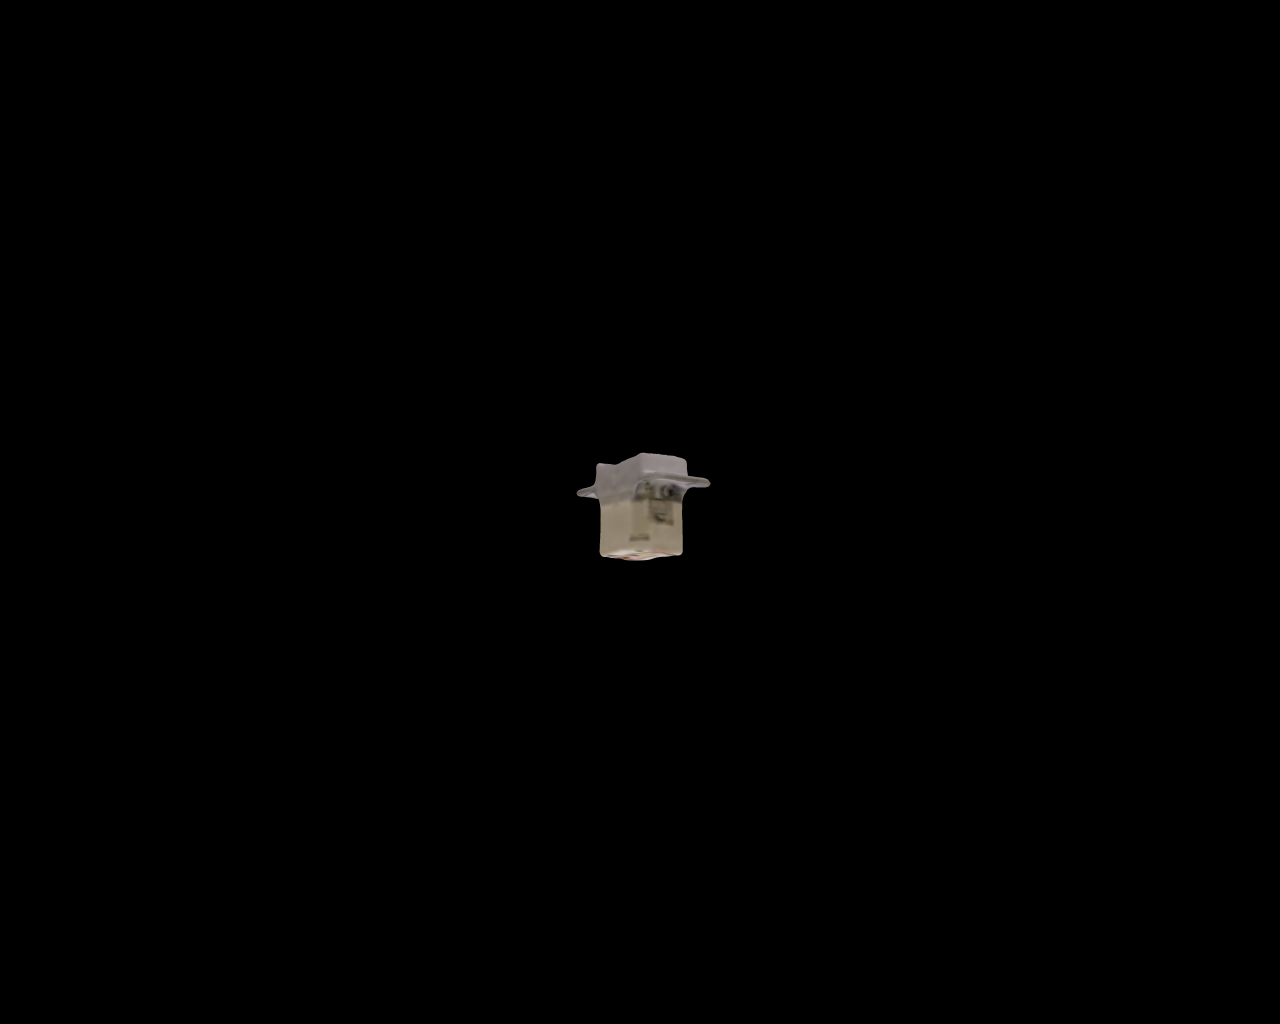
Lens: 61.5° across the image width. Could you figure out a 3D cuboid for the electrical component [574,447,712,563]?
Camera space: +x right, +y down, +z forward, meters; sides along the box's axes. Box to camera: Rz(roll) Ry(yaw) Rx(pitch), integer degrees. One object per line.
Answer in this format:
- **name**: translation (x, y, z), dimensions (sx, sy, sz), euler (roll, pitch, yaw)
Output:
- **electrical component**: translation (0.001, -0.003, 0.650), dimensions (0.042, 0.063, 0.081), euler (7, -11, -39)
